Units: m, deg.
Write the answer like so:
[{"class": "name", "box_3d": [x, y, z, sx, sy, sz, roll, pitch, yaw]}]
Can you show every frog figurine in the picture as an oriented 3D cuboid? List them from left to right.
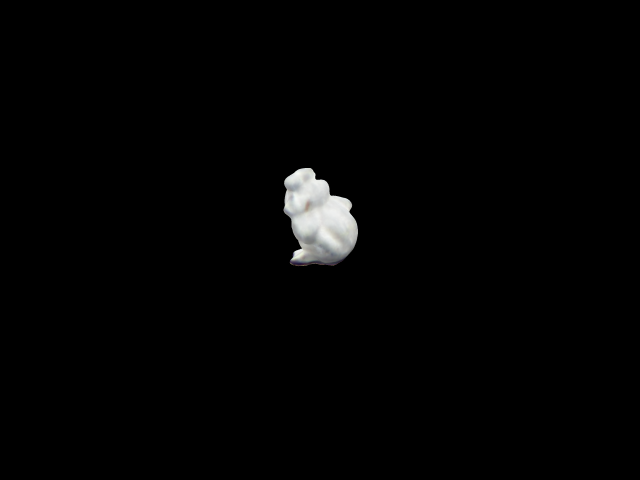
[{"class": "frog figurine", "box_3d": [0.003, -0.043, 0.850, 0.123, 0.156, 0.139, 21, 33, 36]}]
